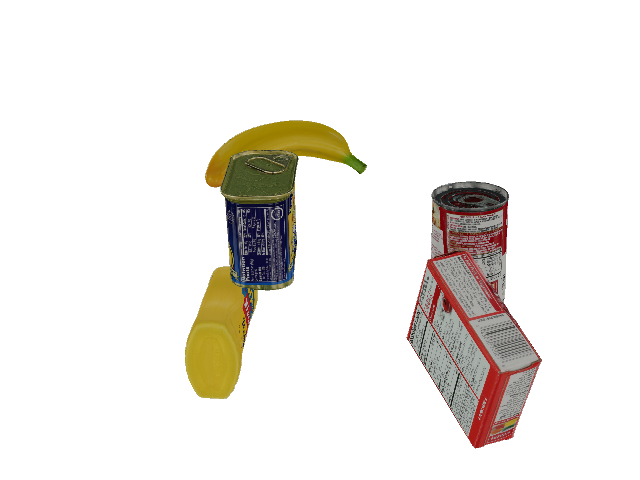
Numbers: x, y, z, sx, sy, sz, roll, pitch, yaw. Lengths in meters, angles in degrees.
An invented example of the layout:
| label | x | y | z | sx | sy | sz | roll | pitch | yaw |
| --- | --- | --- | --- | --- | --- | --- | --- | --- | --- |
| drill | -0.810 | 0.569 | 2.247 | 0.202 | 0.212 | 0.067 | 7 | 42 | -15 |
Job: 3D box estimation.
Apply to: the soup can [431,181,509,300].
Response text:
| label | x | y | z | sx | sy | sz | roll | pitch | yaw |
| --- | --- | --- | --- | --- | --- | --- | --- | --- | --- |
| soup can | 0.134 | 0.006 | 0.960 | 0.068 | 0.102 | 0.068 | -2 | 23 | 1 |

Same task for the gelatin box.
| label | x | y | z | sx | sy | sz | roll | pitch | yaw |
| --- | --- | --- | --- | --- | --- | --- | --- | --- | --- |
| gelatin box | 0.086 | 0.061 | 0.611 | 0.030 | 0.073 | 0.089 | -14 | 49 | -19 |

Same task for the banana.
| label | x | y | z | sx | sy | sz | roll | pitch | yaw |
| --- | --- | --- | --- | --- | --- | --- | --- | --- | --- |
| banana | -0.042 | -0.094 | 1.105 | 0.197 | 0.037 | 0.070 | -9 | 47 | -34 |

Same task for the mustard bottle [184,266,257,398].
| label | x | y | z | sx | sy | sz | roll | pitch | yaw |
| --- | --- | --- | --- | --- | --- | --- | --- | --- | --- |
| mustard bottle | -0.104 | 0.084 | 1.176 | 0.058 | 0.096 | 0.191 | 1 | 27 | 4 |

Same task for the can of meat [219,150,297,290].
| label | x | y | z | sx | sy | sz | roll | pitch | yaw |
| --- | --- | --- | --- | --- | --- | --- | --- | --- | --- |
| can of meat | -0.048 | -0.018 | 0.875 | 0.057 | 0.084 | 0.102 | -1 | 25 | 2 |
